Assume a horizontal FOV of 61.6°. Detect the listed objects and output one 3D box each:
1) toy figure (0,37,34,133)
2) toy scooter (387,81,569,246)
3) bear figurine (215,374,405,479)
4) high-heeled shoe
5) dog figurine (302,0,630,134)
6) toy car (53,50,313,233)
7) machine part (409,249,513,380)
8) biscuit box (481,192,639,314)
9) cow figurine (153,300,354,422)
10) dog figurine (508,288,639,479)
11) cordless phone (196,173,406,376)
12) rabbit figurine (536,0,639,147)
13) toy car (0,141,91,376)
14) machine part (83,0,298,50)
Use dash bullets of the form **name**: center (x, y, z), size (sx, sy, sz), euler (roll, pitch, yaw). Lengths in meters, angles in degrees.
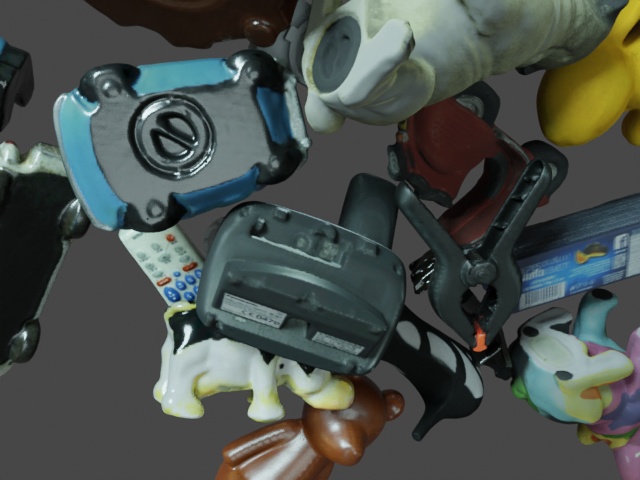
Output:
- **toy figure**: center (-0.275, -0.135, 0.327), size (0.180, 0.082, 0.089), euler (19, 108, -19)
- **toy scooter**: center (0.123, -0.055, 0.466), size (0.183, 0.075, 0.135), euler (30, 103, -27)
- **bear figurine**: center (-0.006, 0.211, 0.507), size (0.196, 0.132, 0.120), euler (-39, 116, 9)
- **high-heeled shoe**: center (0.077, 0.071, 0.517), size (0.086, 0.145, 0.248), euler (-27, 94, 40)
- **dog figurine**: center (0.098, -0.128, 0.365), size (0.190, 0.121, 0.172), euler (12, 136, -37)
- **toy car**: center (-0.094, -0.074, 0.384), size (0.162, 0.103, 0.109), euler (-19, 105, -12)
- **machine part**: center (0.142, 0.070, 0.523), size (0.039, 0.084, 0.138), euler (-34, 106, 31)
- **biscuit box**: center (0.262, 0.009, 0.531), size (0.203, 0.063, 0.059), euler (-15, 114, -8)
- **cow figurine**: center (-0.049, 0.098, 0.454), size (0.167, 0.068, 0.098), euler (7, 86, -20)
- **dog figurine**: center (0.296, 0.179, 0.581), size (0.191, 0.109, 0.219), euler (-21, 117, -15)
- **cordless phone**: center (-0.002, -0.001, 0.415), size (0.147, 0.184, 0.088), euler (20, 140, -5)
- **rabbit figurine**: center (0.253, -0.141, 0.436), size (0.173, 0.122, 0.162), euler (-24, 107, -9)
- **toy car**: center (-0.236, 0.020, 0.406), size (0.073, 0.056, 0.201), euler (17, 106, -42)
- **machine part**: center (-0.087, -0.181, 0.306), size (0.179, 0.179, 0.056), euler (19, 71, -20)
